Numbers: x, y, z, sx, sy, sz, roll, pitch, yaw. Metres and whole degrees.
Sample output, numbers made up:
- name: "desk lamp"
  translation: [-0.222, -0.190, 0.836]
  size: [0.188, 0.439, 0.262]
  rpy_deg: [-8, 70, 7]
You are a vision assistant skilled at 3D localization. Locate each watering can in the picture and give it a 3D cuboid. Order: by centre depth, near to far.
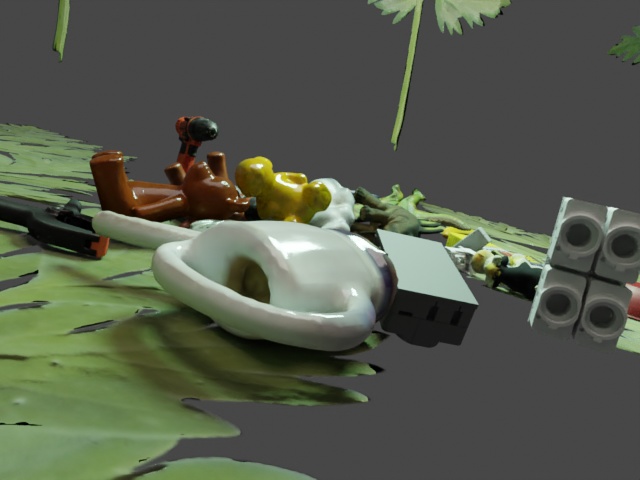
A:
- name: "watering can"
  translation: [-0.072, 0.023, 0.522]
  size: [0.224, 0.103, 0.350]
  rpy_deg: [4, 14, -46]

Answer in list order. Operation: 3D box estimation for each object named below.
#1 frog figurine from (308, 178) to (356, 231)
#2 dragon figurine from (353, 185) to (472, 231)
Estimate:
- name: "frog figurine"
  translation: [0.003, -0.050, 1.003]
  size: [0.137, 0.121, 0.161]
  rpy_deg: [-19, 14, 12]
- name: "dragon figurine"
  translation: [0.199, -0.068, 1.453]
  size: [0.244, 0.120, 0.413]
  rpy_deg: [-12, 19, -27]
